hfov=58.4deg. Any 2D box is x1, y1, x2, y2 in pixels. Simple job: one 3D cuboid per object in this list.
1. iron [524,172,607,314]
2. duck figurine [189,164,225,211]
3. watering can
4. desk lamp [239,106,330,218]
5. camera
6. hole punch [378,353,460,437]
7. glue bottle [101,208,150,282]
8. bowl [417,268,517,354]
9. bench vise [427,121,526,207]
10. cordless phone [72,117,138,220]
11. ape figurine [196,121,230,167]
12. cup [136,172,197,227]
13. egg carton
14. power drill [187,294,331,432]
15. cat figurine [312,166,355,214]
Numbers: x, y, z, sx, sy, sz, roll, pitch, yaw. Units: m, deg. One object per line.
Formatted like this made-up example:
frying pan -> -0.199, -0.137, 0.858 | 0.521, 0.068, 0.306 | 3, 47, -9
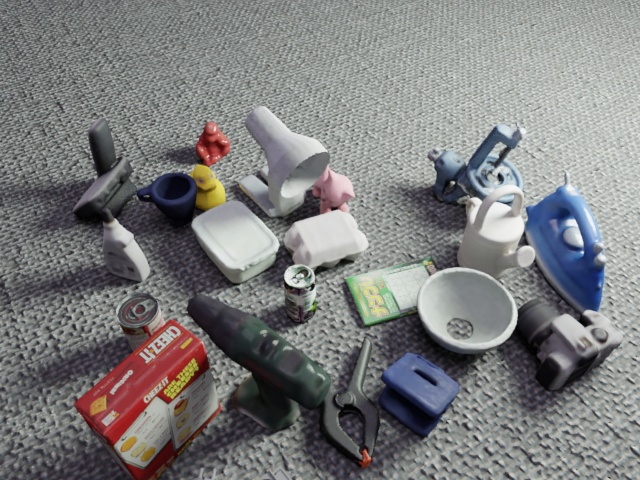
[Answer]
iron -> 0.475, 0.003, 1.053 | 0.118, 0.141, 0.258 | -5, 49, -4
duck figurine -> -0.243, -0.120, 1.193 | 0.078, 0.086, 0.104 | -28, 55, -22
watering can -> 0.321, -0.018, 1.036 | 0.101, 0.194, 0.172 | -36, 58, -27
desk lamp -> -0.080, -0.145, 1.131 | 0.118, 0.214, 0.202 | -33, 57, -25
camera -> 0.401, 0.153, 0.951 | 0.143, 0.101, 0.136 | -23, 53, -19
hole punch -> 0.154, 0.228, 0.891 | 0.108, 0.091, 0.101 | 32, 56, 25
glue bottle -> -0.359, 0.006, 1.026 | 0.078, 0.173, 0.037 | 14, 51, 12
bowl -> 0.245, 0.133, 0.984 | 0.167, 0.075, 0.167 | 0, 49, 0
bench vise -> 0.311, -0.144, 1.128 | 0.207, 0.220, 0.121 | 13, 50, 11
cordless phone -> -0.447, -0.141, 1.144 | 0.094, 0.185, 0.147 | 10, 50, 9
ape figurine -> -0.240, -0.222, 1.276 | 0.078, 0.092, 0.076 | -3, 49, -2
cup -> -0.299, -0.072, 1.145 | 0.118, 0.095, 0.091 | -6, 49, -5
egg carton -> 0.010, 0.004, 1.098 | 0.150, 0.069, 0.107 | -18, 52, -15
power drill -> -0.090, 0.191, 0.844 | 0.229, 0.208, 0.076 | 25, 54, 20
cat figurine -> 0.027, -0.108, 1.162 | 0.067, 0.118, 0.127 | -13, 50, -11
